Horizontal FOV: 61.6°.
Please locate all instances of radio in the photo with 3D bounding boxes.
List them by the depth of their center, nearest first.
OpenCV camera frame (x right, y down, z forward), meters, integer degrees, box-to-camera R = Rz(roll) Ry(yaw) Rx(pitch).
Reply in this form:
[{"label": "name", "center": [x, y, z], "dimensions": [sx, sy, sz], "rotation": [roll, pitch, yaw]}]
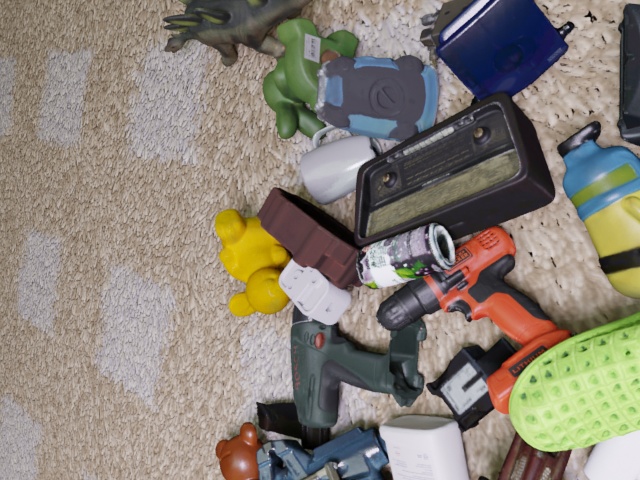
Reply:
[{"label": "radio", "center": [0.149, -0.070, 0.649], "dimensions": [0.230, 0.073, 0.131], "rotation": [-23, 52, 36]}]

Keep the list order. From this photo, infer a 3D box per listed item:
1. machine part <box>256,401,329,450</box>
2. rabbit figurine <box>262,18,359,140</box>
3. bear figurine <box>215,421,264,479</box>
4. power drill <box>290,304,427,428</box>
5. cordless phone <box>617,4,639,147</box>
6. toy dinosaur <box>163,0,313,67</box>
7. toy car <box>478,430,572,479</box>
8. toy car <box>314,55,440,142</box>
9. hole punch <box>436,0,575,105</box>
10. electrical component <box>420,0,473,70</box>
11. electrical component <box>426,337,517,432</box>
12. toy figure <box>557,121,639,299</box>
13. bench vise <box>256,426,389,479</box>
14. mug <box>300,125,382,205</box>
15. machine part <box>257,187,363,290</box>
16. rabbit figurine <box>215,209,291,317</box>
[{"label": "machine part", "center": [-0.041, 0.278, 0.827], "dimensions": [0.139, 0.039, 0.084], "rotation": [-5, 89, 38]}, {"label": "rabbit figurine", "center": [-0.026, -0.233, 0.828], "dimensions": [0.170, 0.121, 0.159], "rotation": [-7, 89, 58]}, {"label": "bear figurine", "center": [-0.088, 0.391, 0.826], "dimensions": [0.120, 0.132, 0.196], "rotation": [-45, 42, 27]}, {"label": "power drill", "center": [0.039, 0.142, 0.741], "dimensions": [0.207, 0.086, 0.232], "rotation": [-6, 72, 35]}, {"label": "cordless phone", "center": [0.379, -0.165, 0.495], "dimensions": [0.184, 0.088, 0.146], "rotation": [1, 87, 29]}, {"label": "toy dinosaur", "center": [-0.126, -0.355, 0.846], "dimensions": [0.472, 0.198, 0.105], "rotation": [1, 91, 42]}, {"label": "toy car", "center": [0.220, 0.213, 0.539], "dimensions": [0.089, 0.053, 0.202], "rotation": [24, 61, 25]}, {"label": "toy car", "center": [0.071, -0.185, 0.722], "dimensions": [0.103, 0.162, 0.109], "rotation": [-148, 60, -84]}, {"label": "hole punch", "center": [0.203, -0.218, 0.604], "dimensions": [0.115, 0.092, 0.142], "rotation": [46, 117, -7]}, {"label": "electrical component", "center": [0.175, -0.266, 0.687], "dimensions": [0.102, 0.045, 0.078], "rotation": [-5, 55, 37]}, {"label": "electrical component", "center": [0.190, 0.161, 0.633], "dimensions": [0.075, 0.047, 0.119], "rotation": [49, 116, 31]}, {"label": "toy figure", "center": [0.300, -0.028, 0.537], "dimensions": [0.180, 0.082, 0.089], "rotation": [61, 142, 17]}, {"label": "bench vise", "center": [0.011, 0.362, 0.693], "dimensions": [0.224, 0.128, 0.241], "rotation": [-24, 63, -5]}, {"label": "mug", "center": [0.035, -0.117, 0.774], "dimensions": [0.107, 0.080, 0.109], "rotation": [-20, 67, 26]}, {"label": "machine part", "center": [-0.001, -0.002, 0.725], "dimensions": [0.180, 0.179, 0.056], "rotation": [41, 101, 34]}, {"label": "rabbit figurine", "center": [-0.097, 0.051, 0.822], "dimensions": [0.173, 0.122, 0.162], "rotation": [59, 141, 45]}]
